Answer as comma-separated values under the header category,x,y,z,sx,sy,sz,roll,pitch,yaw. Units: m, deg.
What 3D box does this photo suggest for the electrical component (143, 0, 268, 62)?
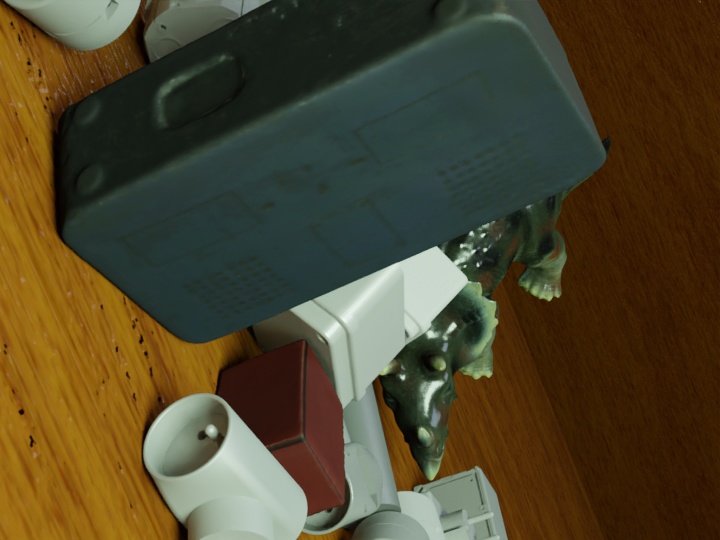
category,x,y,z,sx,sy,sz,roll,pitch,yaw
electrical component,-0.094,-0.146,0.666,0.051,0.080,0.080,-91,158,-46

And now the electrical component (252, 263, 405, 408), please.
category,x,y,z,sx,sy,sz,roll,pitch,yaw
electrical component,-0.021,0.023,0.620,0.078,0.057,0.113,36,-21,20

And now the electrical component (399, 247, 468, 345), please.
category,x,y,z,sx,sy,sz,roll,pitch,yaw
electrical component,0.000,0.000,0.705,0.108,0.056,0.109,46,-24,-1

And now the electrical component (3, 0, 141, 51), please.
category,x,y,z,sx,sy,sz,roll,pitch,yaw
electrical component,-0.138,-0.137,0.505,0.047,0.055,0.055,26,44,-68

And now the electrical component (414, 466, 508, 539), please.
category,x,y,z,sx,sy,sz,roll,pitch,yaw
electrical component,0.089,0.225,0.899,0.096,0.062,0.061,-100,164,-45

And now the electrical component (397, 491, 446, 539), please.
category,x,y,z,sx,sy,sz,roll,pitch,yaw
electrical component,0.031,0.182,0.722,0.047,0.055,0.055,-101,166,-54

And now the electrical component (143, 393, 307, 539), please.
category,x,y,z,sx,sy,sz,roll,pitch,yaw
electrical component,-0.057,0.106,0.470,0.079,0.043,0.077,-100,164,-45

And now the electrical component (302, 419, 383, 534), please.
category,x,y,z,sx,sy,sz,roll,pitch,yaw
electrical component,-0.021,0.110,0.631,0.077,0.043,0.079,18,52,-76

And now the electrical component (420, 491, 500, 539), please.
category,x,y,z,sx,sy,sz,roll,pitch,yaw
electrical component,0.064,0.199,0.790,0.047,0.077,0.065,56,17,-49

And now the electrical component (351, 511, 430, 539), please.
category,x,y,z,sx,sy,sz,roll,pitch,yaw
electrical component,0.033,0.224,0.657,0.073,0.052,0.138,-65,132,-75
